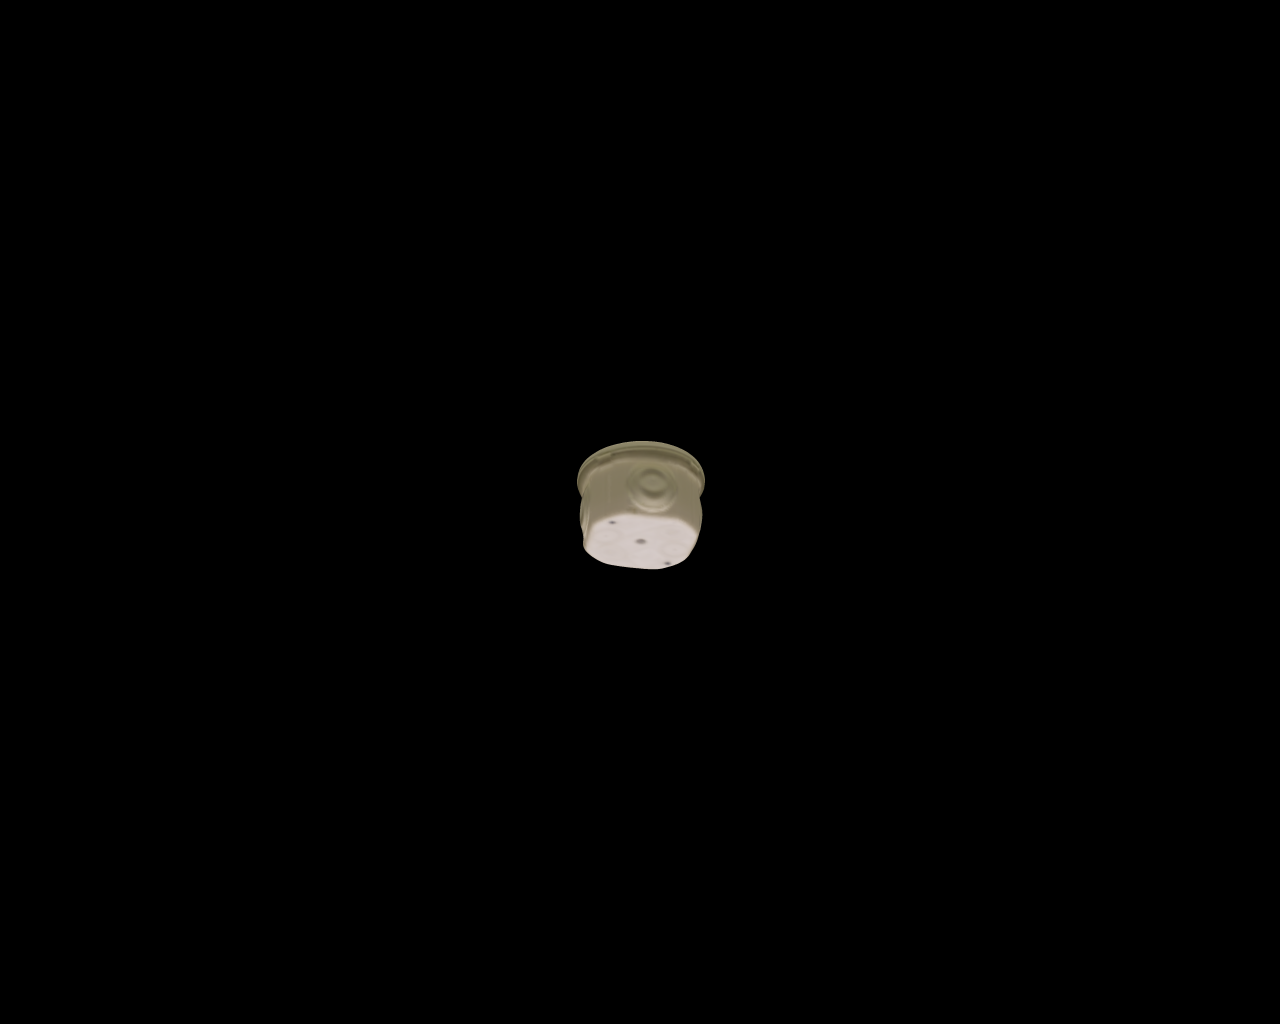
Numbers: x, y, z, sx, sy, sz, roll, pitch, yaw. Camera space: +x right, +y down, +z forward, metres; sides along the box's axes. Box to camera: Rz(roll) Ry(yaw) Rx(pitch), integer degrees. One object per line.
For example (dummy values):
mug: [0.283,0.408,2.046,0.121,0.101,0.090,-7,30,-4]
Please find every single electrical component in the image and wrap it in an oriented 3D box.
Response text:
electrical component: [0.001,-0.003,0.650,0.080,0.051,0.080,0,-31,0]
